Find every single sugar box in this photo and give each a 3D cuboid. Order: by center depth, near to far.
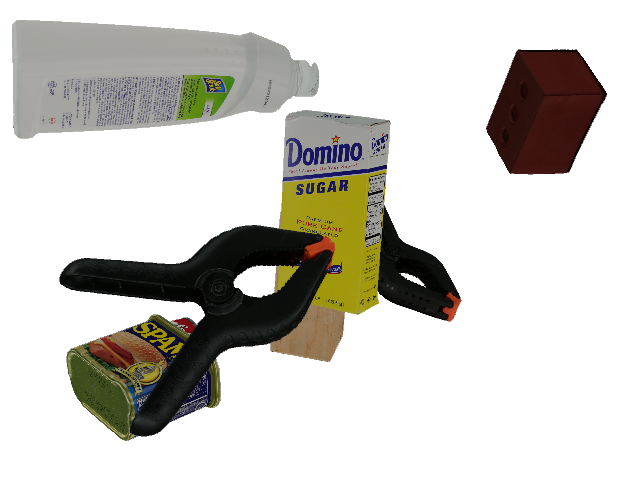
[{"bbox_3d":[0.010,-0.028,0.986,0.093,0.176,0.048,10,18,30],"label":"sugar box"}]

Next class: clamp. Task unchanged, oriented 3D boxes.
[{"bbox_3d":[-0.075,0.032,0.671,0.171,0.120,0.039,-32,-12,-22],"label":"clamp"},{"bbox_3d":[0.069,0.025,1.236,0.164,0.036,0.210,-20,50,-38],"label":"clamp"}]

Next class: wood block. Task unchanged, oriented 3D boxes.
[{"bbox_3d":[-0.011,0.051,1.484,0.090,0.206,0.090,9,22,10],"label":"wood block"}]

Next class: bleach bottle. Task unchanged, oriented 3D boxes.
[{"bbox_3d":[-0.127,-0.132,0.892,0.250,0.068,0.103,-1,-29,-16],"label":"bleach bottle"}]

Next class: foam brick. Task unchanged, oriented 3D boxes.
[{"bbox_3d":[0.162,-0.093,0.773,0.051,0.053,0.078,-5,-42,-18],"label":"foam brick"}]

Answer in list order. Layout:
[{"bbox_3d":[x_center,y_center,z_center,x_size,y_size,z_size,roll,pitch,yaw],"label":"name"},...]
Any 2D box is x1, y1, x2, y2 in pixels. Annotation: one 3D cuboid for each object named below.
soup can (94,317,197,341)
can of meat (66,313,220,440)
[{"bbox_3d":[-0.175,0.122,1.086,0.102,0.068,0.069,-11,7,-35],"label":"soup can"},{"bbox_3d":[-0.144,0.110,0.862,0.083,0.057,0.102,-20,31,-37],"label":"can of meat"}]
